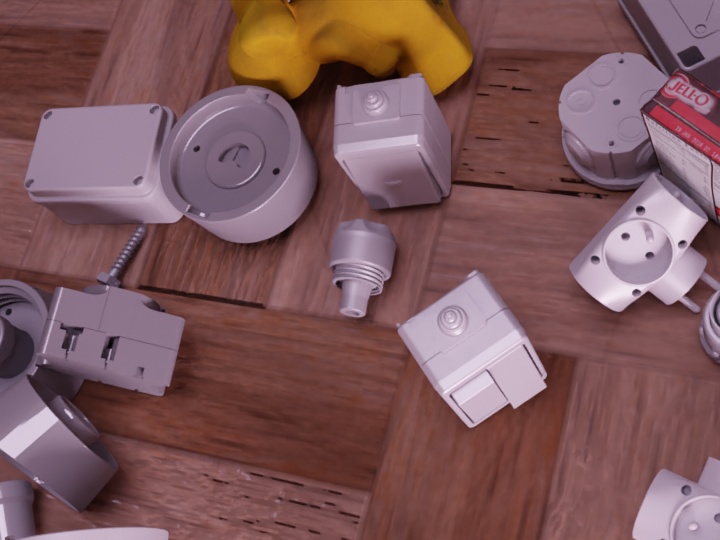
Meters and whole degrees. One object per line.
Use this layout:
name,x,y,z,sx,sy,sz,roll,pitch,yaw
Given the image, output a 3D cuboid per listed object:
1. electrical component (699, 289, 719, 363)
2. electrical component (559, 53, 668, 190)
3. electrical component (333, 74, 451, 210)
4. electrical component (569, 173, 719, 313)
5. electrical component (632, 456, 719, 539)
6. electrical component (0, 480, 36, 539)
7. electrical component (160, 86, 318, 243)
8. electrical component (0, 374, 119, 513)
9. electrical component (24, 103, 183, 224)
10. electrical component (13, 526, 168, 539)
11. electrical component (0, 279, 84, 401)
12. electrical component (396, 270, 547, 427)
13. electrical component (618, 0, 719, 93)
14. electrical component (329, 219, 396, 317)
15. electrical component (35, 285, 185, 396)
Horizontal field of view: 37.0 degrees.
electrical component,0.221,0.028,0.624,0.048,0.062,0.048,-7,66,17
electrical component,0.170,-0.097,0.702,0.080,0.051,0.080,-7,66,17
electrical component,0.021,-0.086,0.725,0.062,0.096,0.061,-5,67,17
electrical component,0.183,-0.005,0.657,0.079,0.044,0.077,38,112,-2
electrical component,0.203,0.129,0.593,0.077,0.044,0.079,23,87,27
electrical component,-0.244,0.173,0.744,0.040,0.040,0.046,-21,69,11
electrical component,-0.082,-0.071,0.777,0.108,0.060,0.108,-7,66,17
electrical component,-0.213,0.119,0.723,0.064,0.099,0.099,-44,60,-9
electrical component,-0.190,-0.081,0.822,0.113,0.057,0.078,0,68,20
electrical component,-0.172,0.199,0.670,0.108,0.108,0.060,-13,70,15
electrical component,-0.260,0.058,0.785,0.108,0.060,0.108,-7,66,17
electrical component,0.070,0.050,0.649,0.062,0.096,0.061,-35,61,2
electrical component,0.240,-0.179,0.709,0.109,0.056,0.108,-26,62,8
electrical component,0.000,0.000,0.727,0.043,0.043,0.062,3,70,21
electrical component,-0.171,0.046,0.743,0.089,0.050,0.055,15,69,-13
